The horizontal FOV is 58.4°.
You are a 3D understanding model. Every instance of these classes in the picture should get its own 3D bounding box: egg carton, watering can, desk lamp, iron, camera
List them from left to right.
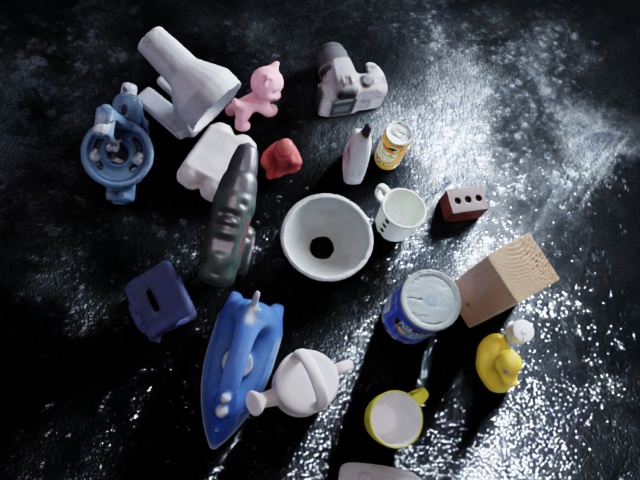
[{"bbox_3d":[-0.246,-0.270,1.032,0.203,0.213,0.118,39,70,6],"label":"desk lamp"},{"bbox_3d":[-0.191,-0.145,1.074,0.107,0.069,0.150,28,69,2],"label":"egg carton"},{"bbox_3d":[-0.134,0.206,0.922,0.118,0.141,0.258,15,70,-3],"label":"iron"},{"bbox_3d":[-0.028,0.229,0.902,0.173,0.194,0.101,-42,81,-19],"label":"watering can"},{"bbox_3d":[0.052,-0.337,1.159,0.143,0.100,0.137,-12,73,-12],"label":"camera"}]

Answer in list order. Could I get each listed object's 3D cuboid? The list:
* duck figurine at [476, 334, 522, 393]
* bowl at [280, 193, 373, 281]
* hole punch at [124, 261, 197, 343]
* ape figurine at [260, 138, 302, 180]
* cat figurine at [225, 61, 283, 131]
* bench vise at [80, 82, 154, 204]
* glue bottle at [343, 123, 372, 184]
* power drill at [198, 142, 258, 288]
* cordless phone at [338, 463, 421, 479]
[{"bbox_3d":[0.326,0.216,1.017,0.077,0.086,0.104,-1,71,-9],"label":"duck figurine"},{"bbox_3d":[0.010,0.004,1.049,0.167,0.074,0.167,3,71,-7],"label":"bowl"},{"bbox_3d":[-0.270,0.105,0.964,0.101,0.091,0.108,-27,77,-16],"label":"hole punch"},{"bbox_3d":[-0.071,-0.161,1.085,0.078,0.092,0.076,20,69,-1],"label":"ape figurine"},{"bbox_3d":[-0.121,-0.285,1.107,0.128,0.117,0.067,-35,79,-18],"label":"cat figurine"},{"bbox_3d":[-0.358,-0.190,0.984,0.121,0.219,0.207,-13,73,-12],"label":"bench vise"},{"bbox_3d":[0.073,-0.171,1.066,0.037,0.173,0.078,-1,71,-8],"label":"glue bottle"},{"bbox_3d":[-0.148,-0.023,0.964,0.075,0.208,0.230,12,70,-4],"label":"power drill"},{"bbox_3d":[0.104,0.395,0.869,0.147,0.185,0.094,8,70,-5],"label":"cordless phone"}]
